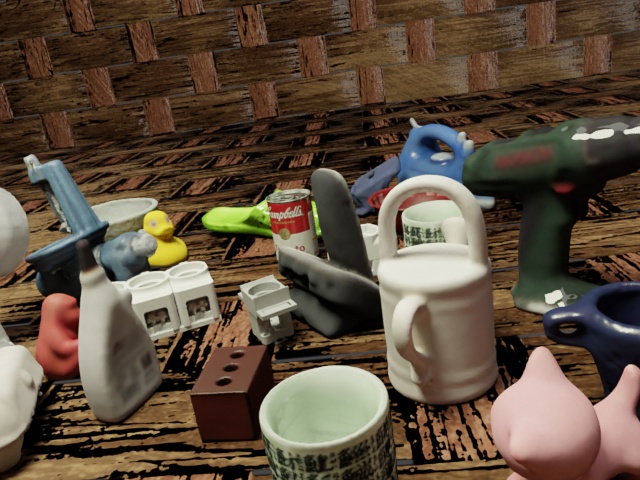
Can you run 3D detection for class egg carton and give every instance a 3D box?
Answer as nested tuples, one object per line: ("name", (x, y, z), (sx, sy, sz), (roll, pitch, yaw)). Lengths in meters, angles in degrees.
("egg carton", (-0.317, 0.158, 0.529), (0.107, 0.069, 0.150), (-14, 20, -16))

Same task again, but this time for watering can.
("watering can", (0.103, 0.034, 0.515), (0.100, 0.194, 0.173), (-5, 19, 9))

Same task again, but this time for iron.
("iron", (0.237, -0.151, 1.069), (0.119, 0.141, 0.257), (-16, 20, -21))

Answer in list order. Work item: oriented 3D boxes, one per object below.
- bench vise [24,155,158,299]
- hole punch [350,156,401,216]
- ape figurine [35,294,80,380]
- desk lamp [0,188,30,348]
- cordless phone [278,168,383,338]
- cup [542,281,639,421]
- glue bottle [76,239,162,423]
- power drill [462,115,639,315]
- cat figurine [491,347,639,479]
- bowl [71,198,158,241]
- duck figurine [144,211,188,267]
("bench vise", (-0.325, -0.018, 0.808), (0.207, 0.220, 0.121), (-7, 19, 4))
("hole punch", (0.106, -0.102, 1.062), (0.101, 0.091, 0.108), (-6, 19, 7))
("ape figurine", (-0.281, 0.103, 0.637), (0.076, 0.092, 0.077), (-14, 20, -15))
("desk lamp", (-0.425, 0.053, 0.656), (0.117, 0.214, 0.203), (-5, 19, 10))
("cordless phone", (0.006, 0.002, 0.661), (0.094, 0.185, 0.147), (-21, 23, -32))
("cup", (0.236, 0.092, 0.445), (0.117, 0.095, 0.092), (-3, 20, 14))
("glue bottle", (-0.200, 0.081, 0.542), (0.037, 0.173, 0.078), (0, 21, 24))
("power drill", (0.259, -0.025, 0.596), (0.228, 0.208, 0.076), (10, 26, 43))
("cat figurine", (0.158, 0.120, 0.361), (0.128, 0.118, 0.067), (-16, 20, -20))
("bowl", (-0.376, -0.021, 1.061), (0.167, 0.075, 0.167), (-7, 19, 3))
("duck figurine", (-0.270, -0.008, 0.960), (0.078, 0.086, 0.104), (-23, 24, -36))
